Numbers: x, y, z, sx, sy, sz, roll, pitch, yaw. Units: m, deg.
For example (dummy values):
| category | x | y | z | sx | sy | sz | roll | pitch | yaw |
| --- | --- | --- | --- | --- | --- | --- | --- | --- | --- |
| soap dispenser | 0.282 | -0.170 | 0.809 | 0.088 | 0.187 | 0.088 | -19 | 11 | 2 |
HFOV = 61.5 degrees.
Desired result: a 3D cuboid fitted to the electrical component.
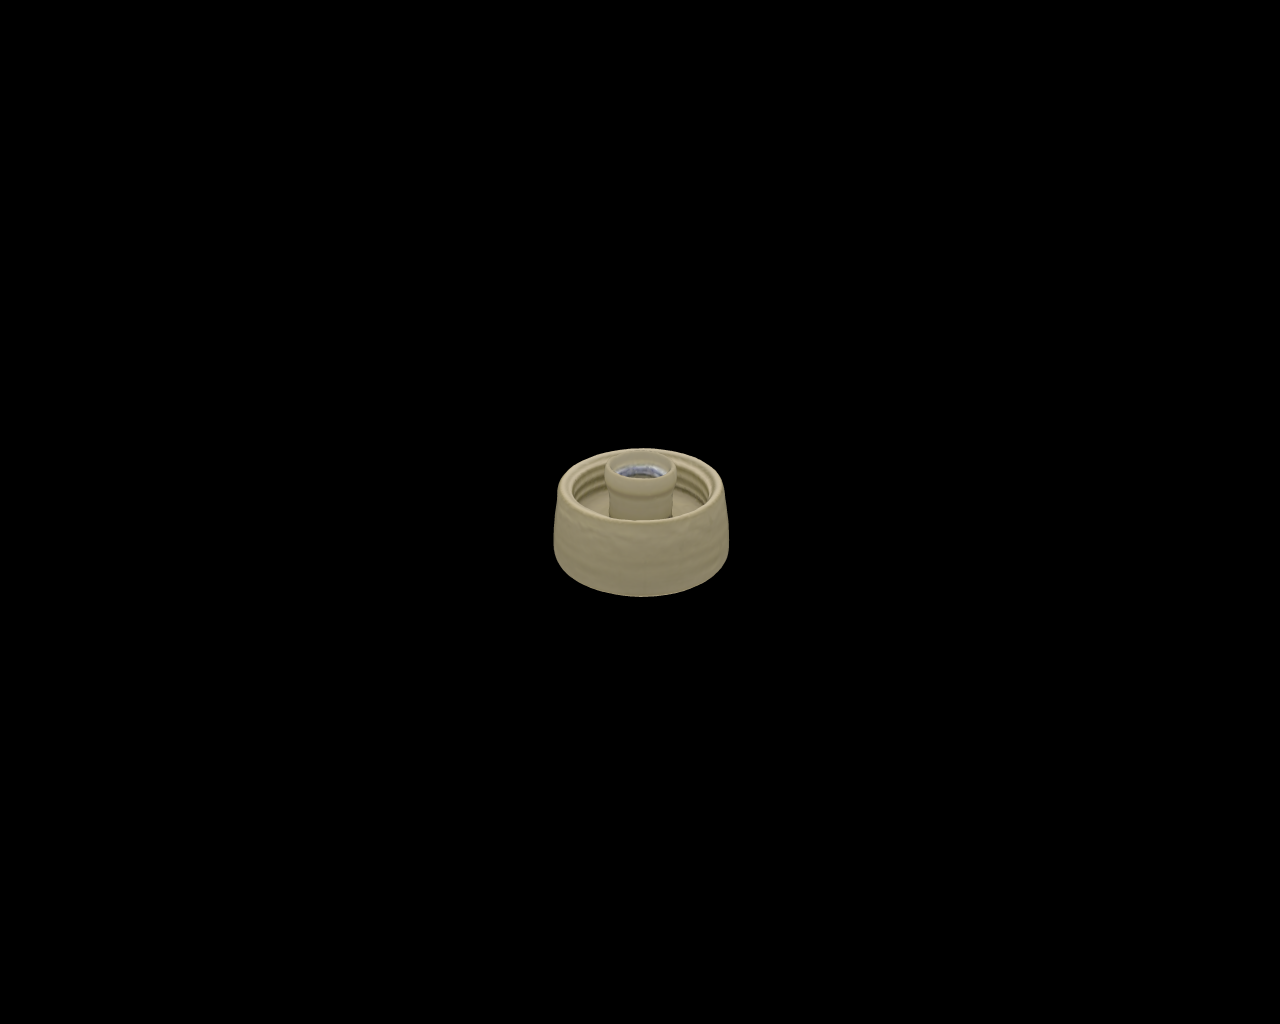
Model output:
| category | x | y | z | sx | sy | sz | roll | pitch | yaw |
| --- | --- | --- | --- | --- | --- | --- | --- | --- | --- |
| electrical component | 0.001 | -0.003 | 0.650 | 0.108 | 0.060 | 0.108 | 0 | 29 | 0 |
